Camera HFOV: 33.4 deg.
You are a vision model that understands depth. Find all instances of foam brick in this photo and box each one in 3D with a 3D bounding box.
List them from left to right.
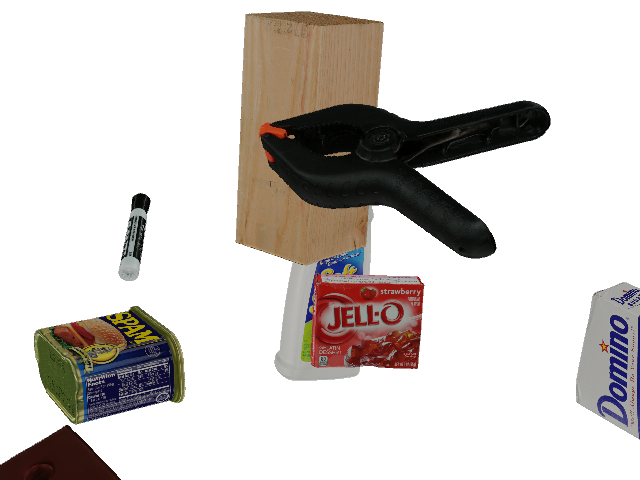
[{"bbox_3d":[-0.114,0.135,0.491,0.052,0.051,0.078,-30,43,-29],"label":"foam brick"}]

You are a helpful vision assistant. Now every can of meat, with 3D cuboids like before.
[{"bbox_3d":[-0.163,0.094,0.816,0.083,0.057,0.102,-11,20,-30],"label":"can of meat"}]

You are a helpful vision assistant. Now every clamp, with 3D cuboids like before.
[{"bbox_3d":[0.040,-0.039,0.617,0.172,0.039,0.120,1,39,20],"label":"clamp"}]

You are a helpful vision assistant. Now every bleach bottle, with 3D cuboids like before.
[{"bbox_3d":[0.006,0.032,1.224,0.102,0.251,0.068,-1,16,-18],"label":"bleach bottle"}]

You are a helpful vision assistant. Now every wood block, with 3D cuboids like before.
[{"bbox_3d":[-0.012,-0.095,0.953,0.090,0.206,0.090,17,22,36],"label":"wood block"}]

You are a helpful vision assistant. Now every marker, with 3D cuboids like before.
[{"bbox_3d":[-0.182,-0.006,1.047,0.020,0.020,0.121,0,39,-2],"label":"marker"}]

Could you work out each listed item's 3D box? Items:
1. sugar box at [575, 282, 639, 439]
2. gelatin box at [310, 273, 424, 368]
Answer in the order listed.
[{"bbox_3d":[0.256,0.105,0.719,0.048,0.093,0.176,-16,30,-38],"label":"sugar box"},{"bbox_3d":[0.038,0.066,0.874,0.089,0.073,0.030,2,14,-4],"label":"gelatin box"}]
